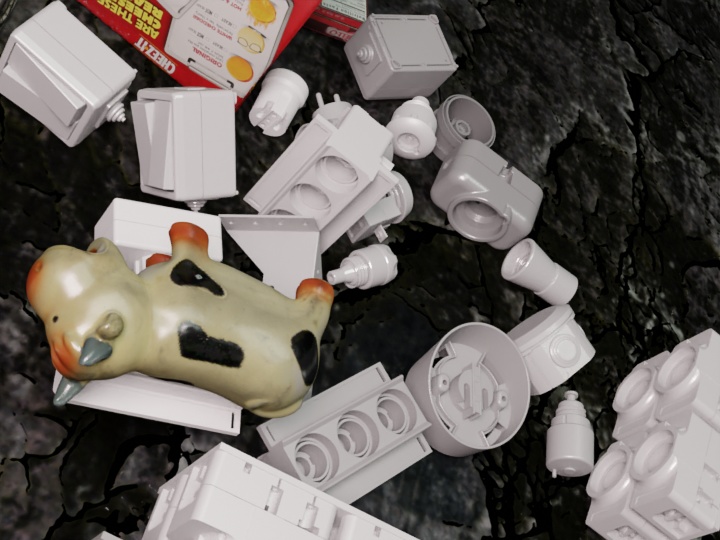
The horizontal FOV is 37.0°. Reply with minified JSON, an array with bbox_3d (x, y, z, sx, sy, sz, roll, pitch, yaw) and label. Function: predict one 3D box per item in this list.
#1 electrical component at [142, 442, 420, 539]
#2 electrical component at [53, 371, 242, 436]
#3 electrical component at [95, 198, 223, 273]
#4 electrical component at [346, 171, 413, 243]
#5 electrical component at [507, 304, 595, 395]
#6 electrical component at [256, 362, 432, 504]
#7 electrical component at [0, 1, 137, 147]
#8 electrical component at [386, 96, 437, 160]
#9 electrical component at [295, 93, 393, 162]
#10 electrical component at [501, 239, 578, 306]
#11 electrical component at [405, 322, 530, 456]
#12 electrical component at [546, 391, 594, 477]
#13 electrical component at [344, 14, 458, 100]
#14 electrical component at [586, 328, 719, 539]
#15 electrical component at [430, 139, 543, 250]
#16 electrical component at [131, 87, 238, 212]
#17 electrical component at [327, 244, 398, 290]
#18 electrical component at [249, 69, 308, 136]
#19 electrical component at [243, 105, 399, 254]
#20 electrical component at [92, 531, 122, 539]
[{"bbox_3d":[-0.042,0.195,0.711,0.186,0.105,0.060,30,52,-17],"label":"electrical component"},{"bbox_3d":[-0.143,0.069,0.741,0.121,0.063,0.078,16,57,-26],"label":"electrical component"},{"bbox_3d":[-0.148,-0.003,0.789,0.083,0.047,0.075,9,60,-30],"label":"electrical component"},{"bbox_3d":[0.012,-0.058,0.927,0.055,0.048,0.066,-24,79,-32],"label":"electrical component"},{"bbox_3d":[0.159,0.069,0.933,0.080,0.080,0.051,-37,93,-41],"label":"electrical component"},{"bbox_3d":[-0.015,0.129,0.793,0.121,0.063,0.078,-24,80,-40],"label":"electrical component"},{"bbox_3d":[-0.219,-0.140,0.807,0.096,0.062,0.061,42,50,-7],"label":"electrical component"},{"bbox_3d":[0.051,-0.137,0.998,0.048,0.048,0.062,32,44,-15],"label":"electrical component"},{"bbox_3d":[-0.019,-0.120,0.942,0.077,0.043,0.079,-3,67,-35],"label":"electrical component"},{"bbox_3d":[0.170,0.006,1.001,0.065,0.044,0.044,33,51,-20],"label":"electrical component"},{"bbox_3d":[0.087,0.100,0.876,0.099,0.064,0.099,16,57,-26],"label":"electrical component"},{"bbox_3d":[0.182,0.142,0.933,0.040,0.040,0.078,24,54,-21],"label":"electrical component"},{"bbox_3d":[0.031,-0.197,1.006,0.096,0.061,0.061,-9,70,-37],"label":"electrical component"},{"bbox_3d":[0.271,0.148,0.945,0.060,0.105,0.186,38,50,-10],"label":"electrical component"},{"bbox_3d":[0.116,-0.066,0.995,0.095,0.054,0.059,35,51,-13],"label":"electrical component"},{"bbox_3d":[-0.135,-0.090,0.820,0.061,0.062,0.096,-9,106,-37],"label":"electrical component"},{"bbox_3d":[0.000,0.000,0.894,0.061,0.035,0.035,-16,75,-36],"label":"electrical component"},{"bbox_3d":[-0.071,-0.143,0.924,0.040,0.040,0.046,33,57,-15],"label":"electrical component"},{"bbox_3d":[-0.029,-0.072,0.857,0.079,0.121,0.063,38,48,-10],"label":"electrical component"},{"bbox_3d":[-0.101,0.236,0.648,0.186,0.105,0.060,31,52,-16],"label":"electrical component"}]
